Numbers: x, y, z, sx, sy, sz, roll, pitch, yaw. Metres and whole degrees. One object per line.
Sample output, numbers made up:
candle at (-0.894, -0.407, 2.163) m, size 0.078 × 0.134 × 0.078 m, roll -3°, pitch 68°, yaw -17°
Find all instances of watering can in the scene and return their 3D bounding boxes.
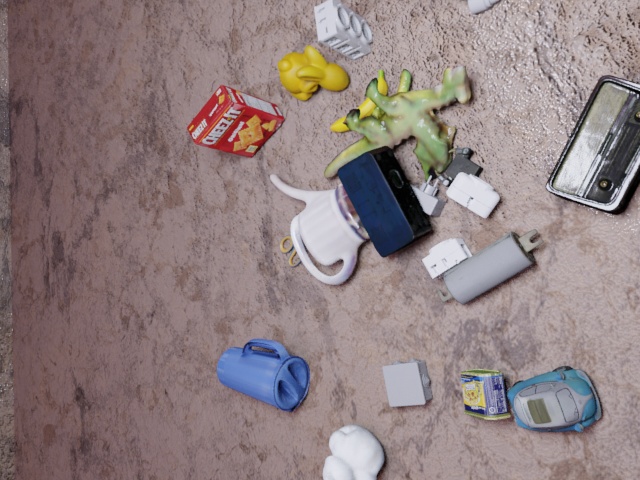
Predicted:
watering can at (0.004, -0.064, 1.274) m, size 0.221 × 0.104 × 0.352 m, roll -35°, pitch 71°, yaw 28°

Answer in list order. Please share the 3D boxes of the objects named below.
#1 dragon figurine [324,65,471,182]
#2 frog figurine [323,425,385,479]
dragon figurine at (0.187, -0.233, 1.173) m, size 0.245 × 0.123 × 0.403 m, roll 47°, pitch 122°, yaw 21°
frog figurine at (0.065, 0.492, 1.151) m, size 0.121 × 0.159 × 0.139 m, roll -43°, pitch 64°, yaw 25°
